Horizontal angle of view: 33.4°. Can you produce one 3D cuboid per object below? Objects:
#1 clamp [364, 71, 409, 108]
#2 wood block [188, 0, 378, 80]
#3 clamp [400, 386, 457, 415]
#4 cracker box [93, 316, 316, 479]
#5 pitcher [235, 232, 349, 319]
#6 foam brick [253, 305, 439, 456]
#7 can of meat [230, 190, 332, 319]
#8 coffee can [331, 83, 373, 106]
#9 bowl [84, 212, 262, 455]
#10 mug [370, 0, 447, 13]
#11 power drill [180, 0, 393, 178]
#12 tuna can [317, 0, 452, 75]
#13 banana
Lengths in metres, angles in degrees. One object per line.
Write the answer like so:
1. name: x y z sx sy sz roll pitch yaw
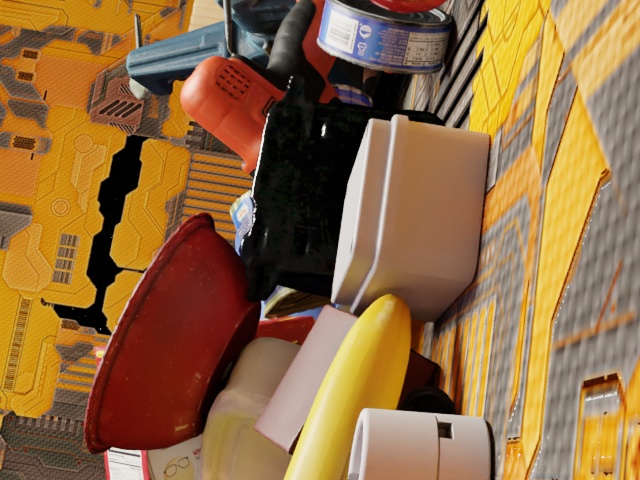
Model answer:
1. clamp: 0.049 -0.094 0.987 0.210 0.036 0.164 -144 63 -83
2. wood block: -0.022 -0.208 1.063 0.091 0.206 0.090 111 168 -78
3. clamp: 0.031 0.144 0.506 0.171 0.039 0.120 101 -167 -63
4. cracker box: -0.074 0.172 0.794 0.072 0.163 0.214 -6 90 49
5. pitcher: -0.014 0.071 0.982 0.243 0.145 0.149 -89 -5 -50
6. foam brick: 0.013 0.081 0.549 0.078 0.051 0.053 -59 22 -7
7. can of meat: -0.005 0.001 0.760 0.058 0.101 0.084 -47 61 56
8. coffee can: -0.002 -0.043 0.868 0.103 0.102 0.140 106 160 -74
9. bowl: -0.079 0.067 0.651 0.162 0.055 0.162 25 -91 -82
10. mug: 0.055 -0.182 0.612 0.093 0.081 0.117 104 175 -66
11. power drill: 0.014 -0.102 0.755 0.057 0.184 0.187 -37 19 50
12. tuna can: 0.043 -0.138 0.702 0.086 0.086 0.034 -86 7 -66
13. banana: 0.001 0.110 0.468 0.070 0.037 0.197 107 -177 -77
